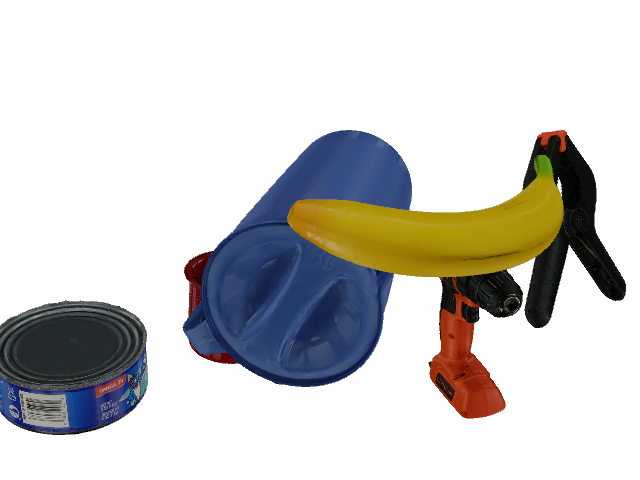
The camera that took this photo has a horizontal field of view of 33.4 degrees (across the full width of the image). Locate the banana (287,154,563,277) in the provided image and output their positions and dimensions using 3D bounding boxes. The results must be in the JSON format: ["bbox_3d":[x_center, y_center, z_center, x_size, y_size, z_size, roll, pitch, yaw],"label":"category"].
[{"bbox_3d":[0.077,-0.008,0.623,0.197,0.037,0.070,-10,43,-32],"label":"banana"}]

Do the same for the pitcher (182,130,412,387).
[{"bbox_3d":[-0.006,0.003,0.854,0.149,0.145,0.242,16,27,6],"label":"pitcher"}]

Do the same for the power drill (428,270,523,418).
[{"bbox_3d":[0.161,0.090,1.129,0.057,0.188,0.184,-9,25,-13],"label":"power drill"}]

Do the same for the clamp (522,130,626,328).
[{"bbox_3d":[0.210,-0.008,0.943,0.120,0.171,0.039,-25,10,-39],"label":"clamp"}]

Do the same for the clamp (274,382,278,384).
[{"bbox_3d":[-0.072,0.107,1.247,0.210,0.036,0.164,13,22,28],"label":"clamp"}]

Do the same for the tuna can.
[{"bbox_3d":[-0.138,0.069,0.588,0.086,0.034,0.086,1,28,-1],"label":"tuna can"}]

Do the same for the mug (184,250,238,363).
[{"bbox_3d":[-0.077,0.069,1.023,0.117,0.081,0.093,26,33,37],"label":"mug"}]
